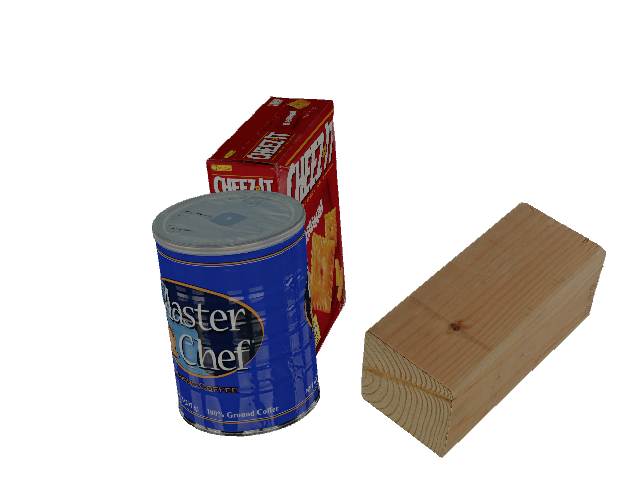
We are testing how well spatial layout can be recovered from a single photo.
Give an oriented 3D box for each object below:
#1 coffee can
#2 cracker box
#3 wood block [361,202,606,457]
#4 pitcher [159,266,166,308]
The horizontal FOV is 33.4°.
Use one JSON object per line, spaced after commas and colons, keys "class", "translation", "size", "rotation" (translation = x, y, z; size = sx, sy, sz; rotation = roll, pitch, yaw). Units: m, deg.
{"class": "coffee can", "translation": [-0.056, 0.048, 0.736], "size": [0.103, 0.140, 0.103], "rotation": [-4, 22, 1]}
{"class": "cracker box", "translation": [-0.031, -0.002, 0.961], "size": [0.072, 0.214, 0.164], "rotation": [4, 27, 16]}
{"class": "wood block", "translation": [0.136, 0.069, 0.890], "size": [0.091, 0.090, 0.205], "rotation": [35, 54, 29]}
{"class": "pitcher", "translation": [-0.095, 0.070, 1.250], "size": [0.149, 0.243, 0.144], "rotation": [21, 25, 35]}
